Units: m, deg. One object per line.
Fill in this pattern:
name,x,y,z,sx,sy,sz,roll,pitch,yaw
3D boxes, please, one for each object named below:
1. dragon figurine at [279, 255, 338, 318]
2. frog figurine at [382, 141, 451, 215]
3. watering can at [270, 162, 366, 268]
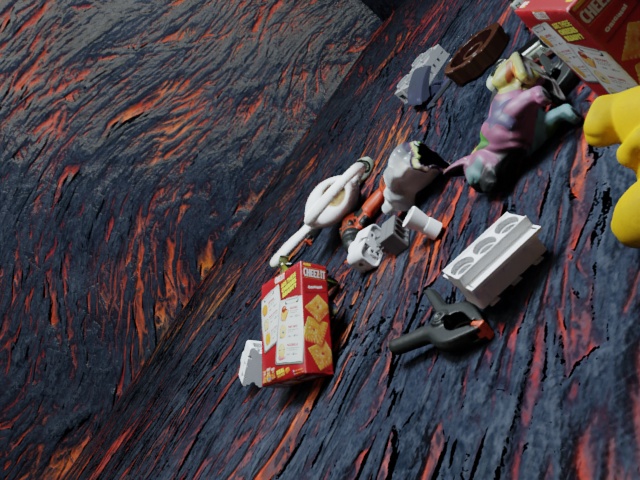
dragon figurine,-0.063,0.179,1.200,0.415,0.122,0.241,-128,59,-71
frog figurine,0.186,-0.132,1.115,0.139,0.124,0.156,-21,-21,-44
watering can,0.004,-0.069,1.367,0.345,0.104,0.225,-49,-8,10
